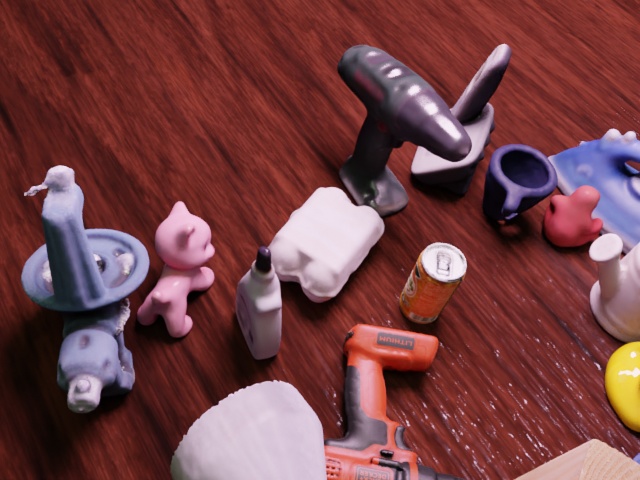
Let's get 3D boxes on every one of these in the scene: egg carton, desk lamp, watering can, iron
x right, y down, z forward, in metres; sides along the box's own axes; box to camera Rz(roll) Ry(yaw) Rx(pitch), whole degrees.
[{"bbox_3d":[0.007,0.003,0.712,0.107,0.069,0.150,31,57,12],"label":"egg carton"},{"bbox_3d":[-0.024,0.240,0.458,0.118,0.213,0.203,-26,64,-24],"label":"desk lamp"},{"bbox_3d":[0.407,0.040,0.677,0.173,0.194,0.101,-4,57,-11],"label":"watering can"},{"bbox_3d":[0.448,-0.077,0.794,0.119,0.141,0.257,-37,69,-28],"label":"iron"}]

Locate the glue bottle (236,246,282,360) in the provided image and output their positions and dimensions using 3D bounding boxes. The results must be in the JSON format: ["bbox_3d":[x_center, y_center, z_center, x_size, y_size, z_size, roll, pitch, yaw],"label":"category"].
[{"bbox_3d":[-0.062,0.059,0.599,0.037,0.173,0.078,-15,60,-18],"label":"glue bottle"}]

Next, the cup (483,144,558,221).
[{"bbox_3d":[0.258,-0.059,0.780,0.091,0.095,0.118,24,56,7],"label":"cup"}]

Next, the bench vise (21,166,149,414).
[{"bbox_3d":[-0.217,0.047,0.553,0.122,0.220,0.207,-21,62,-21],"label":"bench vise"}]

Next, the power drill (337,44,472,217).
[{"bbox_3d":[0.091,-0.128,0.729,0.076,0.208,0.229,-21,62,-22],"label":"power drill"}]

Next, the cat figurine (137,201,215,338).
[{"bbox_3d":[-0.159,0.026,0.639,0.067,0.118,0.128,16,55,2],"label":"cat figurine"}]

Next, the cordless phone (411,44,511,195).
[{"bbox_3d":[0.201,-0.168,0.788,0.094,0.185,0.148,20,55,5],"label":"cordless phone"}]

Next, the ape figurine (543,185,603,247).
[{"bbox_3d":[0.350,-0.038,0.782,0.076,0.092,0.077,-27,64,-24],"label":"ape figurine"}]

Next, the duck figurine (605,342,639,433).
[{"bbox_3d":[0.382,0.160,0.657,0.077,0.086,0.104,10,55,-2],"label":"duck figurine"}]
